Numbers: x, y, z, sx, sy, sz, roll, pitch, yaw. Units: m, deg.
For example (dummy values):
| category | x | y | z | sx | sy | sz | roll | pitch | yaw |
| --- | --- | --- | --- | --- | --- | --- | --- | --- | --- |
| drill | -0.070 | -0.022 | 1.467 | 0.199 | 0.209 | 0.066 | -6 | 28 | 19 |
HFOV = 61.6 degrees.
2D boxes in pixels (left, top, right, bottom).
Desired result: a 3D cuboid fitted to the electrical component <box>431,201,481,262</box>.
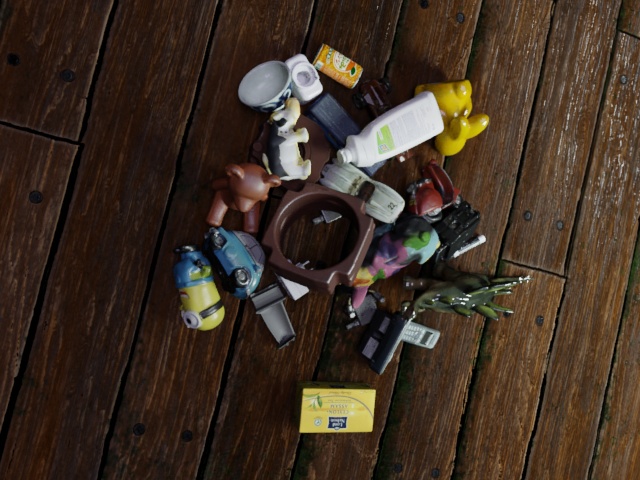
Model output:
| category | x | y | z | sx | sy | sz | roll | pitch | yaw |
| --- | --- | --- | --- | --- | --- | --- | --- | --- | --- |
| electrical component | 0.301 | -0.010 | 1.234 | 0.134 | 0.114 | 0.058 | -41 | 66 | -11 |

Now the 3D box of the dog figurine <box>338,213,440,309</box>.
| category | x | y | z | sx | sy | sz | roll | pitch | yaw |
| --- | --- | --- | --- | --- | --- | --- | --- | --- | --- |
| dog figurine | 0.133 | 0.048 | 1.165 | 0.219 | 0.192 | 0.108 | -44 | 108 | -26 |

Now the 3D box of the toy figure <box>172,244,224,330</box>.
| category | x | y | z | sx | sy | sz | roll | pitch | yaw |
| --- | --- | --- | --- | --- | --- | --- | --- | --- | --- |
| toy figure | -0.250 | 0.097 | 1.104 | 0.089 | 0.082 | 0.180 | -9 | 91 | -13 |

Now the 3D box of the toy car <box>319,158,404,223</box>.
| category | x | y | z | sx | sy | sz | roll | pitch | yaw |
| --- | --- | --- | --- | --- | --- | --- | --- | --- | --- |
| toy car | 0.089 | -0.108 | 1.175 | 0.202 | 0.056 | 0.073 | 33 | 92 | 16 |

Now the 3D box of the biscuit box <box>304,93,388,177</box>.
| category | x | y | z | sx | sy | sz | roll | pitch | yaw |
| --- | --- | --- | --- | --- | --- | --- | --- | --- | --- |
| biscuit box | 0.057 | -0.231 | 1.195 | 0.063 | 0.059 | 0.202 | -46 | 102 | -10 |

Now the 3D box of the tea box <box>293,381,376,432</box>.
| category | x | y | z | sx | sy | sz | roll | pitch | yaw |
| --- | --- | --- | --- | --- | --- | --- | --- | --- | --- |
| tea box | 0.031 | 0.368 | 1.191 | 0.170 | 0.068 | 0.098 | 4 | 89 | -16 |

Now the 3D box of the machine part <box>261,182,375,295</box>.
| category | x | y | z | sx | sy | sz | roll | pitch | yaw |
| --- | --- | --- | --- | --- | --- | --- | --- | --- | --- |
| machine part | -0.002 | -0.003 | 1.109 | 0.202 | 0.087 | 0.201 | 19 | 70 | 16 |

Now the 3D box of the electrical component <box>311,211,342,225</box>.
| category | x | y | z | sx | sy | sz | roll | pitch | yaw |
| --- | --- | --- | --- | --- | --- | --- | --- | --- | --- |
| electrical component | 0.017 | -0.072 | 1.206 | 0.094 | 0.021 | 0.063 | -24 | 96 | -13 |

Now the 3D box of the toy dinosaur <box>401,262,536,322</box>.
| category | x | y | z | sx | sy | sz | roll | pitch | yaw |
| --- | --- | --- | --- | --- | --- | --- | --- | --- | --- |
| toy dinosaur | 0.334 | 0.118 | 1.207 | 0.471 | 0.199 | 0.105 | -14 | 108 | -47 |

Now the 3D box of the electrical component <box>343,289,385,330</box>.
| category | x | y | z | sx | sy | sz | roll | pitch | yaw |
| --- | --- | --- | --- | --- | --- | --- | --- | --- | --- |
| electrical component | 0.099 | 0.154 | 1.219 | 0.102 | 0.045 | 0.078 | -18 | 94 | -15 |

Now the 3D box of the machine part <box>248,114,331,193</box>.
| category | x | y | z | sx | sy | sz | roll | pitch | yaw |
| --- | --- | --- | --- | --- | --- | --- | --- | --- | --- |
| machine part | -0.065 | -0.190 | 1.165 | 0.179 | 0.056 | 0.179 | 0 | 90 | -16 |

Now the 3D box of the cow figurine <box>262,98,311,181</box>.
| category | x | y | z | sx | sy | sz | roll | pitch | yaw |
| --- | --- | --- | --- | --- | --- | --- | --- | --- | --- |
| cow figurine | -0.075 | -0.204 | 1.100 | 0.098 | 0.068 | 0.167 | -8 | 92 | -12 |

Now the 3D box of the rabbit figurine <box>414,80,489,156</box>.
| category | x | y | z | sx | sy | sz | roll | pitch | yaw |
| --- | --- | --- | --- | --- | --- | --- | --- | --- | --- |
| rabbit figurine | 0.308 | -0.277 | 1.232 | 0.122 | 0.163 | 0.173 | -12 | 112 | -27 |

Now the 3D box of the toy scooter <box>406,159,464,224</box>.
| category | x | y | z | sx | sy | sz | roll | pitch | yaw |
| --- | --- | --- | --- | --- | --- | --- | --- | --- | --- |
| toy scooter | 0.256 | -0.112 | 1.232 | 0.184 | 0.075 | 0.135 | -23 | 94 | -40 |

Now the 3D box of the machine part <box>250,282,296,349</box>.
| category | x | y | z | sx | sy | sz | roll | pitch | yaw |
| --- | --- | --- | --- | --- | --- | --- | --- | --- | --- |
| machine part | -0.095 | 0.166 | 1.170 | 0.084 | 0.039 | 0.138 | -24 | 95 | -19 |

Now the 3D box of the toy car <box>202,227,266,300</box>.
| category | x | y | z | sx | sy | sz | roll | pitch | yaw |
| --- | --- | --- | --- | --- | --- | --- | --- | --- | --- |
| toy car | -0.170 | 0.038 | 1.120 | 0.103 | 0.109 | 0.161 | -30 | 89 | -28 |

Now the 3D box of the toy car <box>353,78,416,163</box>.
| category | x | y | z | sx | sy | sz | roll | pitch | yaw |
| --- | --- | --- | --- | --- | --- | --- | --- | --- | --- |
| toy car | 0.154 | -0.273 | 1.227 | 0.089 | 0.053 | 0.202 | -31 | 97 | -16 |

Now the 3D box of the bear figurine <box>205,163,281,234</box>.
| category | x | y | z | sx | sy | sz | roll | pitch | yaw |
| --- | --- | --- | --- | --- | --- | --- | --- | --- | --- |
| bear figurine | -0.153 | -0.081 | 1.069 | 0.120 | 0.196 | 0.132 | 12 | 89 | -19 |

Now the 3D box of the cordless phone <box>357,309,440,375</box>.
| category | x | y | z | sx | sy | sz | roll | pitch | yaw |
| --- | --- | --- | --- | --- | --- | --- | --- | --- | --- |
| cordless phone | 0.191 | 0.243 | 1.234 | 0.184 | 0.089 | 0.146 | 23 | 95 | -39 |
